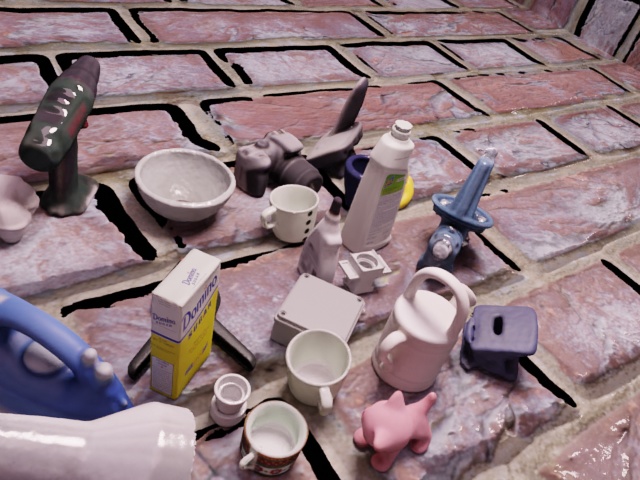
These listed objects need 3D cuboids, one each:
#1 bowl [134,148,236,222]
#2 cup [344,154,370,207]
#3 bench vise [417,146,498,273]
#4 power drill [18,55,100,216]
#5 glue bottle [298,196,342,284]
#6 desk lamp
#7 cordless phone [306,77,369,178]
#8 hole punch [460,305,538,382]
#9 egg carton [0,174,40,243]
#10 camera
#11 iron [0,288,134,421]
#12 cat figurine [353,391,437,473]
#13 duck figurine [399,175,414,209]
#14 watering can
[{"bbox_3d":[-0.233,-0.083,0.985,0.167,0.075,0.167,10,40,-9],"label":"bowl"},{"bbox_3d":[0.096,-0.102,1.113,0.118,0.095,0.091,14,40,-5],"label":"cup"},{"bbox_3d":[0.259,-0.044,1.007,0.121,0.220,0.207,15,39,-2],"label":"bench vise"},{"bbox_3d":[-0.397,-0.154,0.903,0.076,0.208,0.229,11,40,-8],"label":"power drill"},{"bbox_3d":[0.008,0.003,0.897,0.037,0.173,0.078,-7,45,-26],"label":"glue bottle"},{"bbox_3d":[-0.223,0.230,0.518,0.203,0.213,0.118,6,41,-14],"label":"desk lamp"},{"bbox_3d":[0.045,-0.238,1.181,0.094,0.185,0.148,21,40,4],"label":"cordless phone"},{"bbox_3d":[0.277,0.150,0.891,0.101,0.091,0.109,20,39,3],"label":"hole punch"},{"bbox_3d":[-0.505,-0.051,0.852,0.150,0.069,0.107,6,41,-14],"label":"egg carton"},{"bbox_3d":[-0.069,-0.138,1.089,0.143,0.101,0.136,-26,56,-40],"label":"camera"},{"bbox_3d":[-0.304,0.136,0.653,0.258,0.141,0.119,25,40,9],"label":"iron"},{"bbox_3d":[0.096,0.228,0.713,0.128,0.118,0.067,-16,50,-34],"label":"cat figurine"},{"bbox_3d":[0.155,-0.117,1.159,0.105,0.086,0.077,-24,54,-39],"label":"duck figurine"},{"bbox_3d":[0.151,0.113,0.806,0.100,0.194,0.173,28,41,13],"label":"watering can"}]
